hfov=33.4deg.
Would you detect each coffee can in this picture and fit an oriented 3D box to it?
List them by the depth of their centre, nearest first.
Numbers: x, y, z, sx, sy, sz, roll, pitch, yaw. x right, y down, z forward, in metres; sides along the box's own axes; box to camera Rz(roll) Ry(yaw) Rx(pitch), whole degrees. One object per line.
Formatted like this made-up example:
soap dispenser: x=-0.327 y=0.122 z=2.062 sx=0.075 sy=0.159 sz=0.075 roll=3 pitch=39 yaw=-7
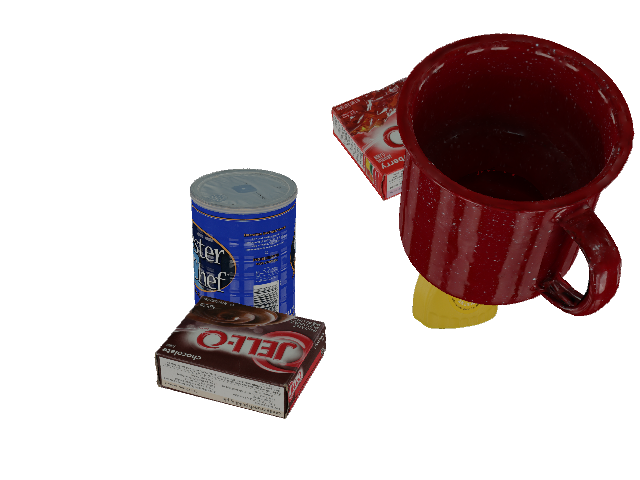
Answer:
coffee can: x=-0.074 y=0.013 z=1.044 sx=0.103 sy=0.140 sz=0.103 roll=1 pitch=24 yaw=-1

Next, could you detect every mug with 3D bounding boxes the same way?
mug: x=0.082 y=-0.017 z=0.446 sx=0.093 sy=0.117 sz=0.081 roll=-28 pitch=-30 yaw=-18

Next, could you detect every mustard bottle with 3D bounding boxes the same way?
mustard bottle: x=0.152 y=-0.003 z=1.152 sx=0.096 sy=0.192 sz=0.058 roll=-6 pitch=21 yaw=-22

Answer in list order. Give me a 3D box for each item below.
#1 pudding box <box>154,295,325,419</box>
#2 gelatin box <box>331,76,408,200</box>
pudding box: x=-0.062 y=0.091 z=0.851 sx=0.114 sy=0.039 sz=0.090 roll=9 pitch=30 yaw=17
gelatin box: x=0.063 y=-0.075 z=0.726 sx=0.089 sy=0.073 sz=0.030 roll=-24 pitch=-36 yaw=-14
